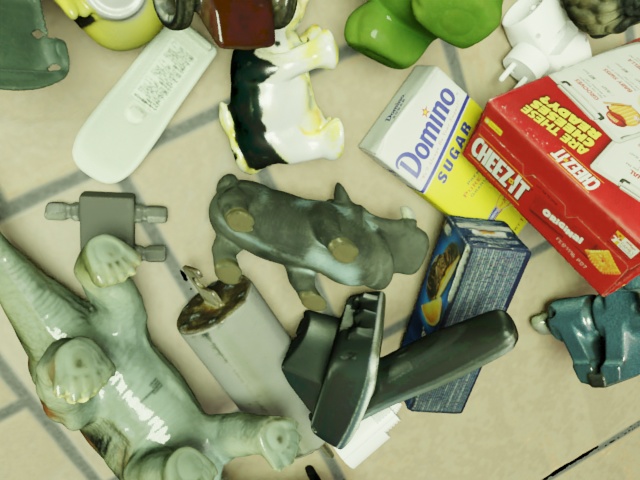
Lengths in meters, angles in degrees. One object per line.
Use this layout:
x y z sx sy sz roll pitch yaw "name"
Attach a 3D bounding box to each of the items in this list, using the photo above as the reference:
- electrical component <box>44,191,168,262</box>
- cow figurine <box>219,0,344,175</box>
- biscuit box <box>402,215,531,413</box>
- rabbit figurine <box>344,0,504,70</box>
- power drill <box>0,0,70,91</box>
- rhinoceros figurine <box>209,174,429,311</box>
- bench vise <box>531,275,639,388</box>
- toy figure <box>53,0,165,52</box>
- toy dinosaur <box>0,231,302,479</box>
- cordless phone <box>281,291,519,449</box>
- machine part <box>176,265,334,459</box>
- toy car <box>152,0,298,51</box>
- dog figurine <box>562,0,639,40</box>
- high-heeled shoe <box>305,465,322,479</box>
-0.174 -0.007 0.441 0.094 0.021 0.063 2 108 -18 "electrical component"
-0.037 -0.138 0.418 0.098 0.068 0.167 -11 110 -6 "cow figurine"
0.129 0.078 0.518 0.063 0.059 0.202 6 119 -12 "biscuit box"
0.048 -0.219 0.339 0.170 0.121 0.159 29 88 -27 "rabbit figurine"
-0.245 -0.113 0.310 0.086 0.208 0.231 -23 112 -56 "power drill"
-0.001 -0.001 0.456 0.190 0.112 0.073 12 122 -8 "rhinoceros figurine"
0.300 0.018 0.537 0.129 0.223 0.240 -6 80 -20 "bench vise"
-0.172 -0.205 0.344 0.180 0.089 0.082 41 92 -17 "toy figure"
-0.158 0.129 0.430 0.404 0.192 0.131 54 42 1 "toy dinosaur"
0.071 0.085 0.463 0.184 0.146 0.088 -27 102 18 "cordless phone"
-0.054 0.118 0.492 0.079 0.079 0.243 -34 114 -4 "machine part"
-0.080 -0.211 0.334 0.089 0.053 0.202 -20 92 -39 "toy car"
0.295 -0.232 0.468 0.190 0.121 0.172 -37 147 12 "dog figurine"
-0.074 0.292 0.507 0.249 0.145 0.086 -16 111 -13 "high-heeled shoe"
